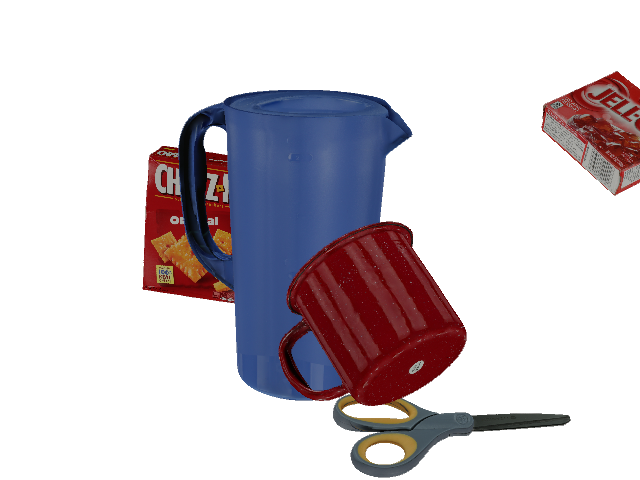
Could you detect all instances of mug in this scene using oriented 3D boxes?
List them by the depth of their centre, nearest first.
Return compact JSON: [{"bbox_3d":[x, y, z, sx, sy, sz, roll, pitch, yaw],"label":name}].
[{"bbox_3d":[0.028,0.055,0.667,0.117,0.081,0.093,-34,-28,3],"label":"mug"}]

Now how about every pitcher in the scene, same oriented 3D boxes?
[{"bbox_3d":[-0.024,0.000,0.871,0.144,0.243,0.149,-8,19,-31],"label":"pitcher"}]

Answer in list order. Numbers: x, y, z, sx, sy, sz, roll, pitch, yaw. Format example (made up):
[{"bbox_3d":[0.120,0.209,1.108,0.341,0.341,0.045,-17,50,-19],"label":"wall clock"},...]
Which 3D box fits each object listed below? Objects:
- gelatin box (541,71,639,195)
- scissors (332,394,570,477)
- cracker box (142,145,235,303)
[{"bbox_3d":[0.222,-0.083,0.801,0.073,0.030,0.089,-25,52,-18],"label":"gelatin box"},{"bbox_3d":[0.109,0.165,0.882,0.202,0.016,0.096,8,36,3],"label":"scissors"},{"bbox_3d":[-0.176,-0.021,1.592,0.164,0.214,0.072,9,20,9],"label":"cracker box"}]
